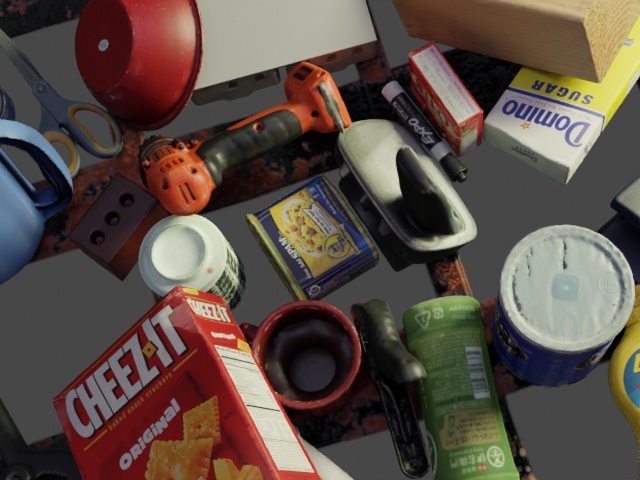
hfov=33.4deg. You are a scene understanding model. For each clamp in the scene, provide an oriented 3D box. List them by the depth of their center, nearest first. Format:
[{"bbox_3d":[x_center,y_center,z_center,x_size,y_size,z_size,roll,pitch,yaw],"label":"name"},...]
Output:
[{"bbox_3d":[0.058,0.100,0.892,0.039,0.120,0.171,-9,44,-13],"label":"clamp"},{"bbox_3d":[-0.259,0.205,0.923,0.210,0.036,0.164,9,59,14],"label":"clamp"}]

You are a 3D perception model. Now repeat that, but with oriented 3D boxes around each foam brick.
[{"bbox_3d":[-0.188,-0.012,0.999,0.053,0.051,0.078,32,78,16],"label":"foam brick"}]

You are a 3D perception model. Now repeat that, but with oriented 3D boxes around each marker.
[{"bbox_3d":[0.100,-0.102,1.012,0.020,0.020,0.121,-34,71,-5],"label":"marker"}]

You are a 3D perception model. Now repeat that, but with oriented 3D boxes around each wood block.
[{"bbox_3d":[0.175,-0.225,0.975,0.206,0.090,0.090,22,73,34],"label":"wood block"}]

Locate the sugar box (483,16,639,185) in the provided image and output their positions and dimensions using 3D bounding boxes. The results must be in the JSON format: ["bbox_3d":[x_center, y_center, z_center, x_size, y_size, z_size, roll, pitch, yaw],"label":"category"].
[{"bbox_3d":[0.238,-0.148,0.997,0.093,0.048,0.176,32,76,18],"label":"sugar box"}]

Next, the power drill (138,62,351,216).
[{"bbox_3d":[-0.076,-0.094,0.967,0.187,0.184,0.057,-30,113,-6],"label":"power drill"}]

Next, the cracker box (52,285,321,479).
[{"bbox_3d":[-0.110,0.169,0.858,0.164,0.072,0.214,-42,59,16],"label":"cracker box"}]

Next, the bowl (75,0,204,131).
[{"bbox_3d":[-0.183,-0.184,1.009,0.162,0.055,0.162,3,95,42],"label":"bowl"}]

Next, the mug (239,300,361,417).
[{"bbox_3d":[-0.019,0.103,0.924,0.117,0.081,0.093,20,75,13],"label":"mug"}]

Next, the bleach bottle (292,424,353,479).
[{"bbox_3d":[0.041,0.262,0.875,0.251,0.068,0.102,34,81,14],"label":"bleach bottle"}]

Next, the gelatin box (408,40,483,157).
[{"bbox_3d":[0.116,-0.130,0.991,0.030,0.073,0.089,-31,71,-4],"label":"gelatin box"}]

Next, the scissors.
[{"bbox_3d":[-0.285,-0.131,1.071,0.202,0.016,0.096,34,79,16],"label":"scissors"}]

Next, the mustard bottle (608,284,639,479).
[{"bbox_3d":[0.295,0.128,0.891,0.096,0.058,0.191,-15,70,4],"label":"mustard bottle"}]

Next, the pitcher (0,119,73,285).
[{"bbox_3d":[-0.330,-0.063,0.933,0.145,0.243,0.149,27,70,16],"label":"pitcher"}]

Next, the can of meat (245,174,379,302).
[{"bbox_3d":[-0.006,0.001,0.971,0.084,0.057,0.102,-31,71,-7],"label":"can of meat"}]

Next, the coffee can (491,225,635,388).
[{"bbox_3d":[0.196,0.059,0.882,0.103,0.140,0.103,-2,71,6],"label":"coffee can"}]

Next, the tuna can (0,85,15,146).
[{"bbox_3d":[-0.350,-0.126,1.067,0.086,0.034,0.086,-2,71,6],"label":"tuna can"}]
